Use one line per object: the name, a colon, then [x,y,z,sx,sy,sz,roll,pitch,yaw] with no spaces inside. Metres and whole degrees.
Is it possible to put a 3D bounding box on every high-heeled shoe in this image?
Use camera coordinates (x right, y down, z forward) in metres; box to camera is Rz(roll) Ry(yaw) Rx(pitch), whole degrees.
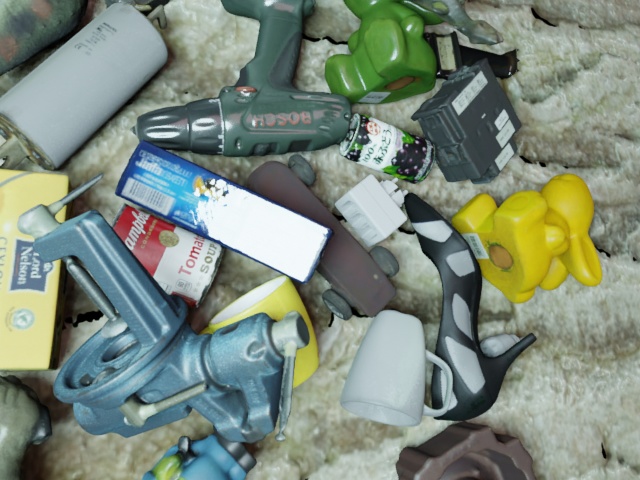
high-heeled shoe: [0.130,0.075,0.618,0.145,0.086,0.249,-37,69,6]

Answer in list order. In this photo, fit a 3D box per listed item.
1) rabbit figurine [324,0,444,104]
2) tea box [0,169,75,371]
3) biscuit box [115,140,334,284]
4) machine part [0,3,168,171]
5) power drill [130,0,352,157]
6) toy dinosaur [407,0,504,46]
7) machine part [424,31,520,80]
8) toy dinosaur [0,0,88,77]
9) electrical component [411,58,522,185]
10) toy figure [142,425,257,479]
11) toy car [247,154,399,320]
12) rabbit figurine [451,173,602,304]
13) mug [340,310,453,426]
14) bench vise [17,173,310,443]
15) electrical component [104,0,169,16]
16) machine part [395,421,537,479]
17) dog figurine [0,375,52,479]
rabbit figurine: [0.084,-0.264,0.648,0.159,0.121,0.170,-10,82,-29]
tea box: [-0.274,0.028,0.466,0.098,0.068,0.169,2,74,-18]
biscuit box: [-0.089,-0.026,0.520,0.203,0.063,0.059,25,91,3]
machine part: [-0.230,-0.151,0.524,0.079,0.079,0.243,39,67,-7]
power drill: [-0.080,-0.190,0.590,0.232,0.086,0.207,3,70,-12]
toy dinosaur: [0.049,-0.383,0.585,0.198,0.105,0.471,-17,69,-37]
machine part: [0.207,-0.246,0.735,0.139,0.039,0.084,-2,68,-19]
toy dinosaur: [-0.293,-0.274,0.521,0.192,0.131,0.404,-5,84,-21]
electrical component: [0.191,-0.138,0.676,0.115,0.058,0.134,-45,114,-23]
toy figure: [-0.132,0.235,0.449,0.180,0.089,0.082,-41,87,-22]
toy car: [-0.001,-0.002,0.582,0.089,0.053,0.202,-43,88,-20]
rabbit figurine: [0.276,-0.011,0.650,0.173,0.122,0.162,-36,95,-25]
mug: [0.084,0.131,0.557,0.110,0.080,0.107,10,63,8]
bench vise: [-0.133,0.067,0.422,0.240,0.224,0.129,60,30,-21]
electrical component: [-0.197,-0.281,0.591,0.102,0.045,0.078,-40,93,-25]
machine part: [0.152,0.280,0.553,0.179,0.056,0.179,3,81,-20]
dog figurine: [-0.233,0.213,0.393,0.172,0.121,0.190,29,72,-11]
